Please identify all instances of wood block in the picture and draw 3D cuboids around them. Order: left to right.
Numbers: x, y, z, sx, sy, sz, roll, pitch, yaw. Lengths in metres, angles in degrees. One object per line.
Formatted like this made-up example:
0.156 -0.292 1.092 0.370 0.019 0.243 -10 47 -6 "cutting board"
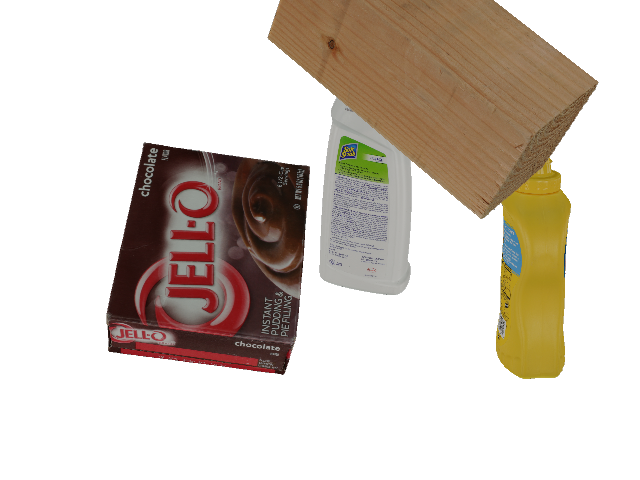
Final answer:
0.074 -0.126 0.747 0.090 0.206 0.091 -37 -18 -38 "wood block"

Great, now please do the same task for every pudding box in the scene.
-0.055 0.008 0.542 0.090 0.113 0.039 8 -38 -5 "pudding box"

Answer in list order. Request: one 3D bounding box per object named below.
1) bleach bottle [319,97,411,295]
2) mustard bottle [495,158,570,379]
0.055 -0.068 1.107 0.102 0.251 0.068 10 31 9 "bleach bottle"
0.183 0.015 0.919 0.058 0.192 0.096 -1 18 2 "mustard bottle"
